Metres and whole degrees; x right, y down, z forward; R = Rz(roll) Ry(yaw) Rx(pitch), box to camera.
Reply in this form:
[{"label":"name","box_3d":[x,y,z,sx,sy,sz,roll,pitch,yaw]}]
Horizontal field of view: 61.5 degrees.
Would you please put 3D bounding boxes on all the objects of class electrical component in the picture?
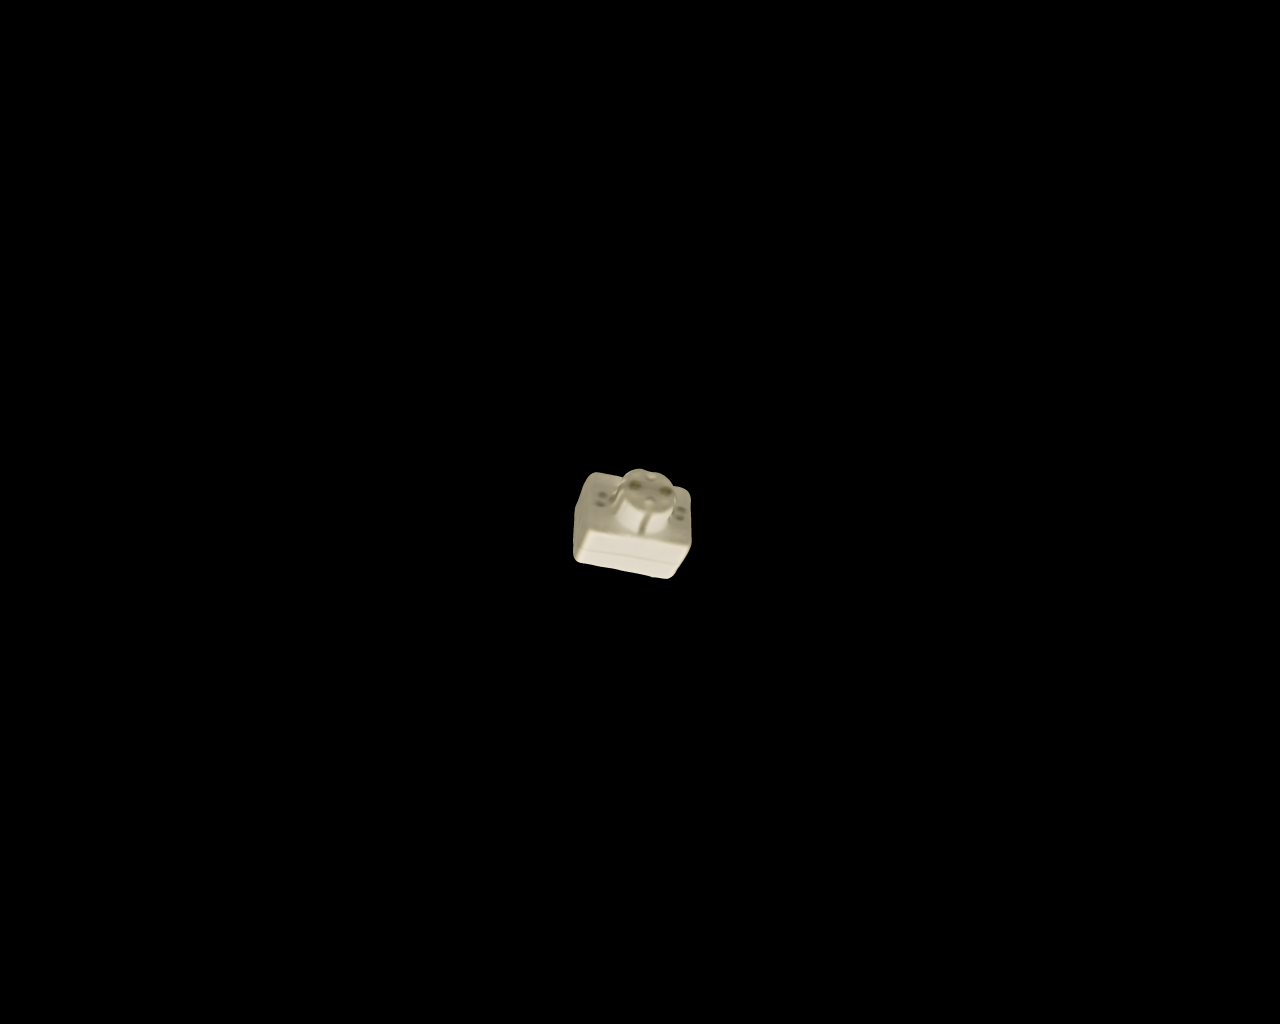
[{"label":"electrical component","box_3d":[0.001,-0.003,0.650,0.066,0.047,0.076,11,-39,-13]}]
